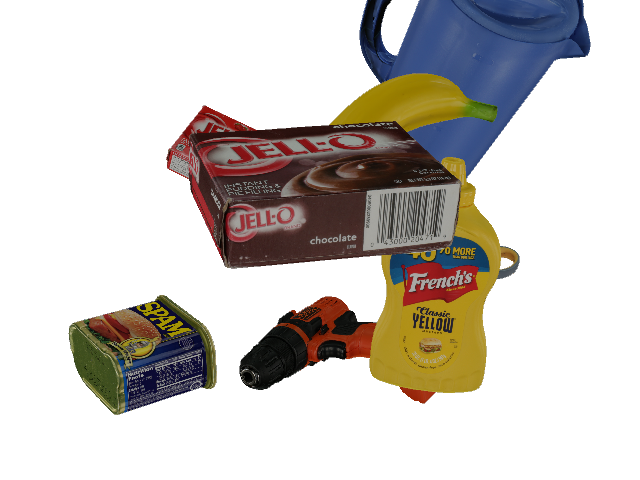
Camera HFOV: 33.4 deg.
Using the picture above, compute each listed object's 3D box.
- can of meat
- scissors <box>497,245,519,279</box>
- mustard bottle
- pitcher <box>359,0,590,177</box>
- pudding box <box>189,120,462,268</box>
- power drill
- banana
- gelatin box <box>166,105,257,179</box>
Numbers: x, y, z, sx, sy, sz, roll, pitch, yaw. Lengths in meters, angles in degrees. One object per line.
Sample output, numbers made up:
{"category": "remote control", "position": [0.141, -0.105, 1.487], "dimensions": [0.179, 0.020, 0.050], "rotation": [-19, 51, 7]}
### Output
{"category": "can of meat", "position": [-0.145, 0.091, 0.860], "dimensions": [0.083, 0.057, 0.102], "rotation": [-15, 26, -31]}
{"category": "scissors", "position": [0.141, 0.027, 1.219], "dimensions": [0.201, 0.016, 0.096], "rotation": [-11, 41, -33]}
{"category": "mustard bottle", "position": [0.096, 0.027, 0.870], "dimensions": [0.096, 0.192, 0.058], "rotation": [7, 18, 6]}
{"category": "pitcher", "position": [0.115, -0.151, 0.963], "dimensions": [0.144, 0.149, 0.243], "rotation": [-7, -31, -24]}
{"category": "pudding box", "position": [-0.001, -0.025, 0.513], "dimensions": [0.113, 0.039, 0.090], "rotation": [-3, 26, -16]}
{"category": "power drill", "position": [0.032, 0.113, 1.083], "dimensions": [0.188, 0.057, 0.184], "rotation": [9, 23, 28]}
{"category": "banana", "position": [0.041, -0.068, 0.705], "dimensions": [0.070, 0.037, 0.197], "rotation": [30, 47, 27]}
{"category": "gelatin box", "position": [-0.087, -0.079, 0.984], "dimensions": [0.089, 0.030, 0.073], "rotation": [26, 46, 4]}
